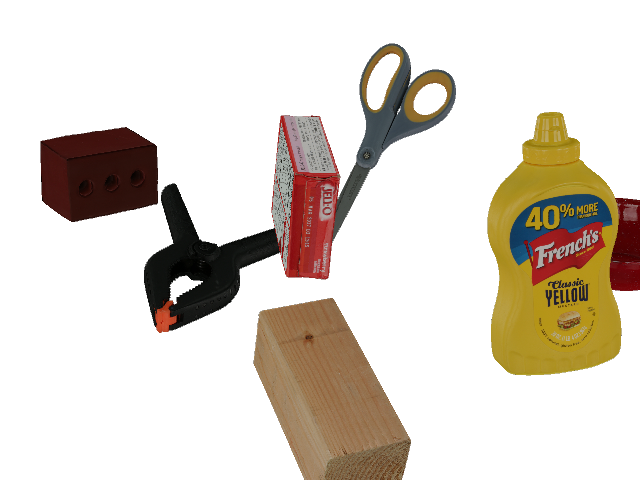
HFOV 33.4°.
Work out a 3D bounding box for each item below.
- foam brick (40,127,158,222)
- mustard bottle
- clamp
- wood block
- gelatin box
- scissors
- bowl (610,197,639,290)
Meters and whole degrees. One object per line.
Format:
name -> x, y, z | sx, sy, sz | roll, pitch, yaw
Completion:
foam brick -> -0.175, -0.053, 0.842 | 0.078, 0.053, 0.051 | -15, 31, -33
mustard bottle -> 0.173, 0.001, 0.791 | 0.096, 0.191, 0.058 | -7, 16, -8
clamp -> -0.125, 0.015, 1.071 | 0.165, 0.036, 0.209 | 20, 39, 15
wood block -> 0.007, 0.167, 1.116 | 0.090, 0.090, 0.206 | -9, 43, -19
gelatin box -> -0.010, -0.029, 0.676 | 0.030, 0.073, 0.089 | 0, 30, -10
scissors -> 0.062, -0.078, 0.948 | 0.096, 0.202, 0.016 | 8, -11, 14
bowl -> 0.325, 0.009, 1.158 | 0.162, 0.055, 0.162 | -2, 27, 1
